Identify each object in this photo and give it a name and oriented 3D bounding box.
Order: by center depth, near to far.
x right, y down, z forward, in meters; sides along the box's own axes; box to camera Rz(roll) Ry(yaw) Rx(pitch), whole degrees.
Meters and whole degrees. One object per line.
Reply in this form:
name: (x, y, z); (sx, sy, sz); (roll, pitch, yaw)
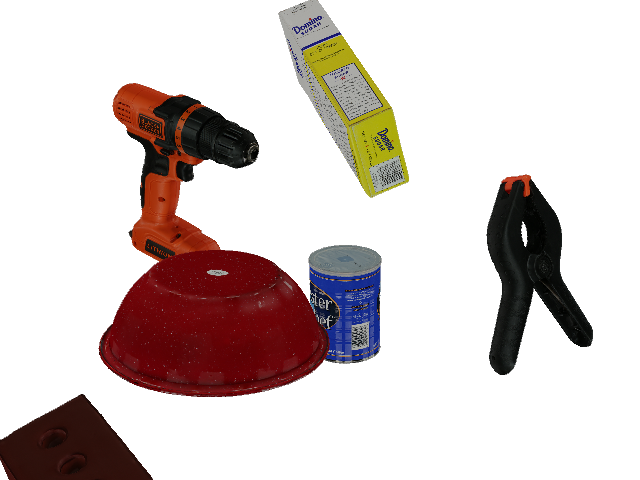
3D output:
foam brick: (-0.117, 0.126, 0.528); (0.052, 0.051, 0.078); (-29, 42, -25)
bowl: (-0.073, 0.047, 0.740); (0.162, 0.055, 0.162); (2, 20, -1)
clamp: (0.177, 0.032, 0.932); (0.120, 0.171, 0.039); (-23, 8, -40)
sugar box: (0.020, -0.129, 0.945); (0.048, 0.176, 0.093); (-22, -41, -3)
power drill: (-0.140, -0.059, 1.118); (0.185, 0.188, 0.057); (26, 36, 32)
coffee can: (0.035, 0.089, 1.518); (0.103, 0.140, 0.103); (-1, 21, 0)
